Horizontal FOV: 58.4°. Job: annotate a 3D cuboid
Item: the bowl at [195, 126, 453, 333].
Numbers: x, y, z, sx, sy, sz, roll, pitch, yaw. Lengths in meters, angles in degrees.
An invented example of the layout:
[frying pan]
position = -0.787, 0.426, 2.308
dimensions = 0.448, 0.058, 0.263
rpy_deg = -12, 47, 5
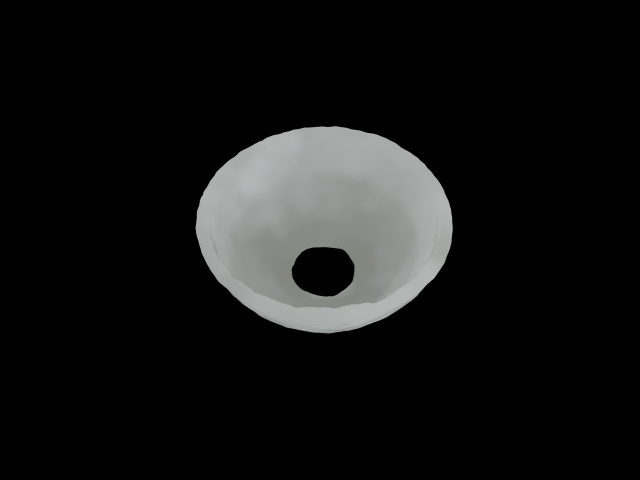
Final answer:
[bowl]
position = 0.004, 0.001, 0.400
dimensions = 0.167, 0.075, 0.167
rpy_deg = 0, 52, 0
